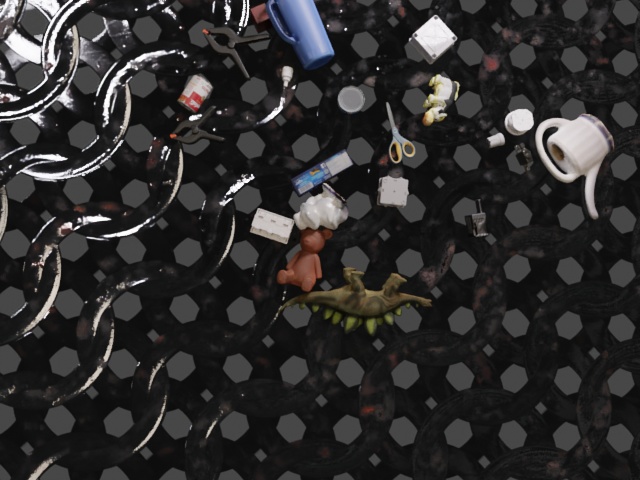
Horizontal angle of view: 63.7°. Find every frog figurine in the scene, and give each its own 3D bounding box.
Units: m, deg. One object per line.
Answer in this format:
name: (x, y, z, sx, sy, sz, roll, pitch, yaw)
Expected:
frog figurine: (0.005, -0.080, 1.595, 0.139, 0.159, 0.121, 45, 2, 20)

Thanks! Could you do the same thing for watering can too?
watering can: (0.844, -0.257, 1.655, 0.225, 0.348, 0.104, -36, -1, -4)
